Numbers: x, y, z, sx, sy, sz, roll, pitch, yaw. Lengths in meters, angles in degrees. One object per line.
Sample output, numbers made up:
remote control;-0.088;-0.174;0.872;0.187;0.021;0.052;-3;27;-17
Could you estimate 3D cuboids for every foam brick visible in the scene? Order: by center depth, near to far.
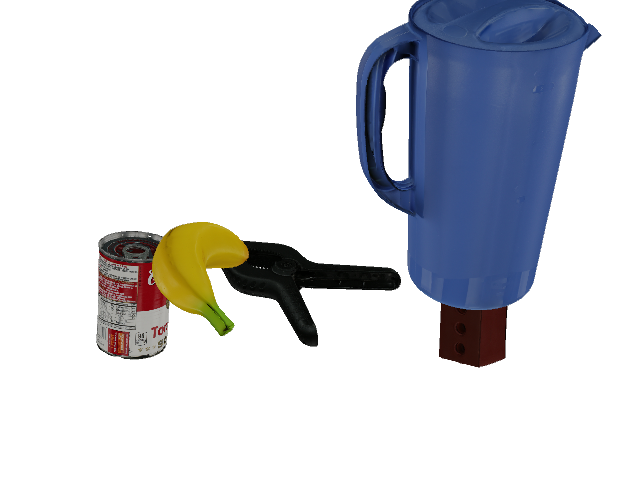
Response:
foam brick;0.159;0.086;1.109;0.053;0.078;0.051;11;17;41

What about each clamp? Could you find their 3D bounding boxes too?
clamp;-0.038;0.047;1.177;0.210;0.036;0.164;17;31;26

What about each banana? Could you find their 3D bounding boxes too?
banana;-0.089;0.018;0.788;0.037;0.069;0.198;-38;12;10

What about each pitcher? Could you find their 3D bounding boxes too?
pitcher;0.119;-0.068;0.845;0.149;0.243;0.144;17;36;24

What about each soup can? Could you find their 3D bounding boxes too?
soup can;-0.174;0.051;0.990;0.068;0.102;0.068;6;21;-2
